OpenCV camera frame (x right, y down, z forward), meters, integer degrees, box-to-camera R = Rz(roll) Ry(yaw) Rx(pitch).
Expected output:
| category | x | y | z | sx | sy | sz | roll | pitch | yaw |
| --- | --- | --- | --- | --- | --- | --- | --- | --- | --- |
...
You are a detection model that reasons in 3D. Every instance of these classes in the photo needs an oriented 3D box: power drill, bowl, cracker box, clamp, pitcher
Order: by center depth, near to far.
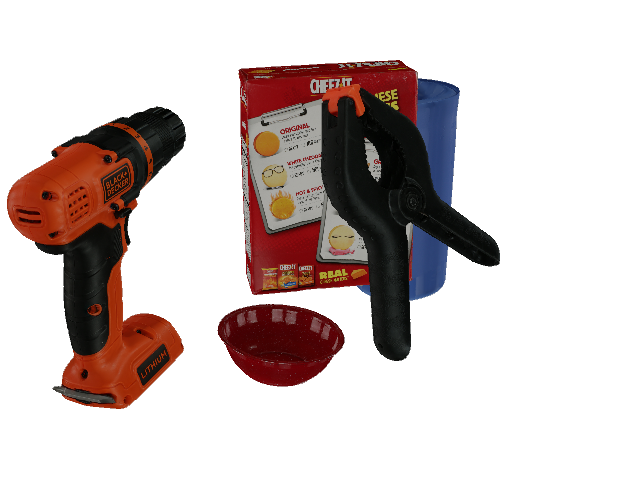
| category | x | y | z | sx | sy | sz | roll | pitch | yaw |
| --- | --- | --- | --- | --- | --- | --- | --- | --- | --- |
| clamp | 0.043 | -0.013 | 0.668 | 0.039 | 0.171 | 0.120 | -11 | 33 | 48 |
| power drill | -0.144 | 0.010 | 0.765 | 0.057 | 0.188 | 0.184 | 6 | 25 | 24 |
| cracker box | 0.006 | -0.062 | 1.038 | 0.164 | 0.214 | 0.072 | -5 | 21 | -11 |
| pitcher | 0.097 | -0.063 | 1.226 | 0.149 | 0.243 | 0.145 | -5 | 22 | -9 |
| bowl | -0.052 | 0.140 | 1.362 | 0.162 | 0.055 | 0.162 | 5 | 22 | -2 |
